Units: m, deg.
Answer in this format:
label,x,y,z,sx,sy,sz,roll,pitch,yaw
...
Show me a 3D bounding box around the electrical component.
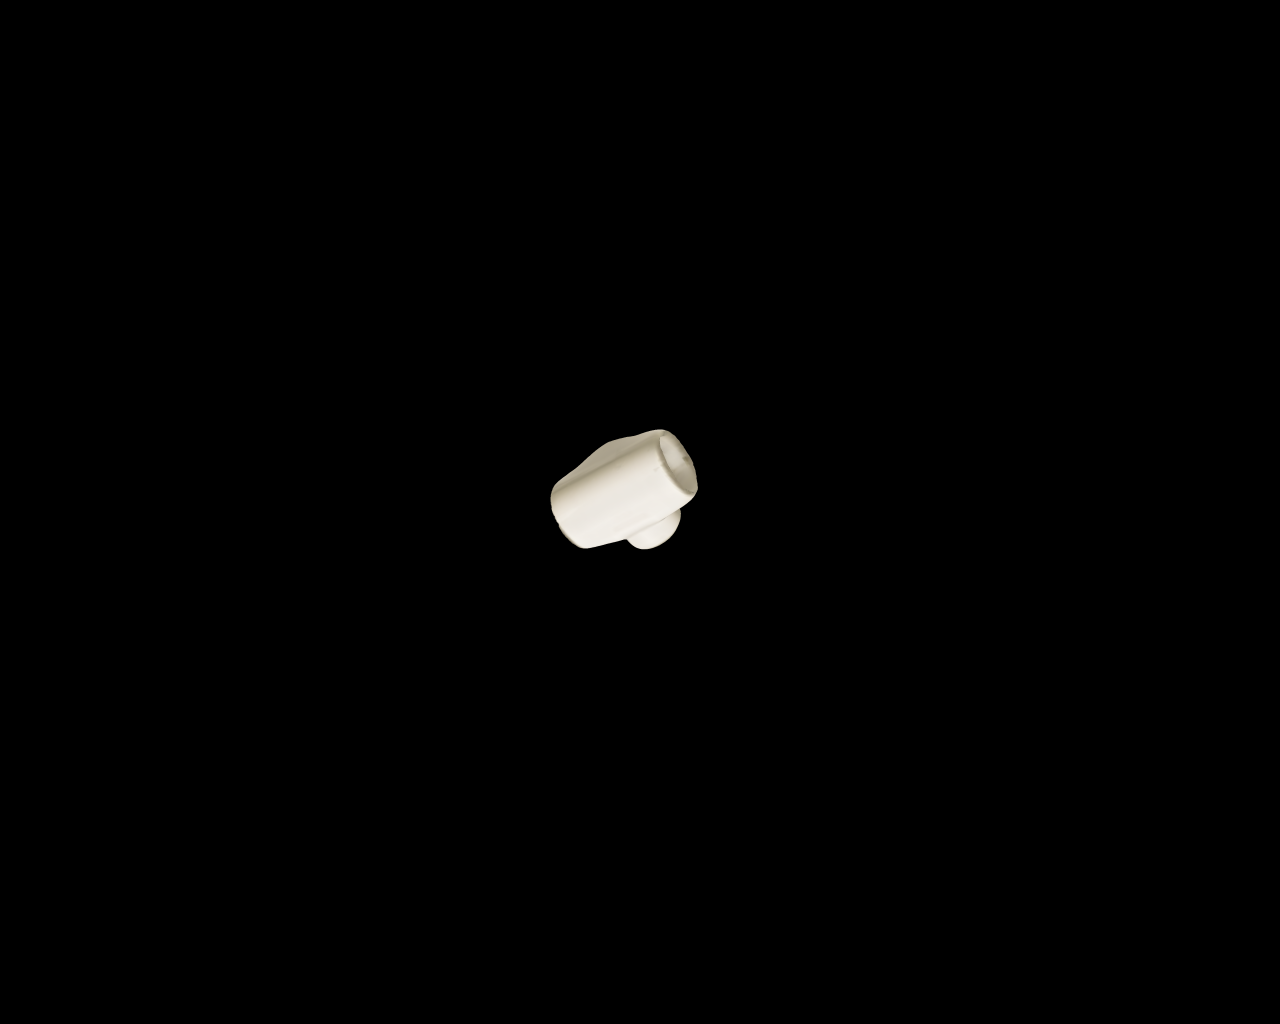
label,x,y,z,sx,sy,sz,roll,pitch,yaw
electrical component,0.001,-0.003,0.650,0.077,0.043,0.079,-27,-53,22
